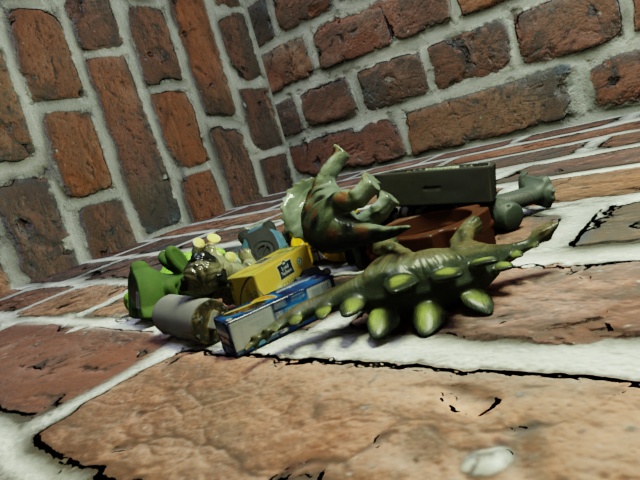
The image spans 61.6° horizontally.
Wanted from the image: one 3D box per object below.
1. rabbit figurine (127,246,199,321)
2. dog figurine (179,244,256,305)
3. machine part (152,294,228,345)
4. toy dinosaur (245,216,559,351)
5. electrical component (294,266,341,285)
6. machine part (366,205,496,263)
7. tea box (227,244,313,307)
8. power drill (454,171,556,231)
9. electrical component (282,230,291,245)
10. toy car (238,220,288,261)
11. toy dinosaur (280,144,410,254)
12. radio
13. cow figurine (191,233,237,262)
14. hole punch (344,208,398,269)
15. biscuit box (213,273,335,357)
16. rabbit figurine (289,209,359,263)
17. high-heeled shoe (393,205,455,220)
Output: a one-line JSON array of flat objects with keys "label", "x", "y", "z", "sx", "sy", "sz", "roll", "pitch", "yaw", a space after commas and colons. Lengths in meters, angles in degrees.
[{"label": "rabbit figurine", "x": -0.337, "y": 0.098, "z": 1.203, "sx": 0.170, "sy": 0.159, "sz": 0.121, "roll": -5, "pitch": -8, "yaw": -36}, {"label": "dog figurine", "x": -0.168, "y": 0.079, "z": 1.003, "sx": 0.172, "sy": 0.121, "sz": 0.190, "roll": 7, "pitch": 3, "yaw": -10}, {"label": "machine part", "x": -0.233, "y": 0.139, "z": 0.959, "sx": 0.079, "sy": 0.079, "sz": 0.243, "roll": -24, "pitch": 14, "yaw": -37}, {"label": "toy dinosaur", "x": 0.122, "y": 0.061, "z": 0.774, "sx": 0.472, "sy": 0.105, "sz": 0.199, "roll": -20, "pitch": 13, "yaw": 4}, {"label": "electrical component", "x": -0.004, "y": 0.079, "z": 0.981, "sx": 0.094, "sy": 0.063, "sz": 0.021, "roll": -13, "pitch": -34, "yaw": -48}, {"label": "machine part", "x": 0.201, "y": 0.006, "z": 0.982, "sx": 0.202, "sy": 0.087, "sz": 0.201, "roll": -8, "pitch": 12, "yaw": 43}, {"label": "tea box", "x": -0.080, "y": 0.080, "z": 0.983, "sx": 0.068, "sy": 0.098, "sz": 0.169, "roll": -9, "pitch": 14, "yaw": 35}, {"label": "power drill", "x": 0.383, "y": -0.090, "z": 1.169, "sx": 0.207, "sy": 0.085, "sz": 0.232, "roll": -12, "pitch": 19, "yaw": -20}, {"label": "electrical component", "x": -0.027, "y": -0.027, "z": 1.578, "sx": 0.134, "sy": 0.058, "sz": 0.115, "roll": -7, "pitch": 15, "yaw": 38}, {"label": "toy car", "x": -0.120, "y": 0.040, "z": 1.220, "sx": 0.109, "sy": 0.162, "sz": 0.102, "roll": -24, "pitch": -33, "yaw": -7}, {"label": "toy dinosaur", "x": 0.025, "y": -0.041, "z": 0.930, "sx": 0.192, "sy": 0.131, "sz": 0.405, "roll": -50, "pitch": 17, "yaw": 12}, {"label": "radio", "x": 0.238, "y": -0.112, "z": 1.085, "sx": 0.230, "sy": 0.073, "sz": 0.131, "roll": 0, "pitch": 12, "yaw": 26}, {"label": "cow figurine", "x": -0.229, "y": 0.071, "z": 1.232, "sx": 0.068, "sy": 0.167, "sz": 0.098, "roll": -28, "pitch": -25, "yaw": -40}, {"label": "hole punch", "x": 0.102, "y": -0.006, "z": 1.138, "sx": 0.142, "sy": 0.115, "sz": 0.092, "roll": -17, "pitch": 2, "yaw": -8}, {"label": "biscuit box", "x": -0.066, "y": 0.116, "z": 0.870, "sx": 0.203, "sy": 0.059, "sz": 0.063, "roll": -22, "pitch": 12, "yaw": -30}, {"label": "rabbit figurine", "x": -0.003, "y": -0.004, "z": 1.238, "sx": 0.173, "sy": 0.121, "sz": 0.162, "roll": 20, "pitch": 58, "yaw": 30}, {"label": "high-heeled shoe", "x": 0.235, "y": -0.070, "z": 1.192, "sx": 0.249, "sy": 0.086, "sz": 0.145, "roll": -27, "pitch": 30, "yaw": 57}]
